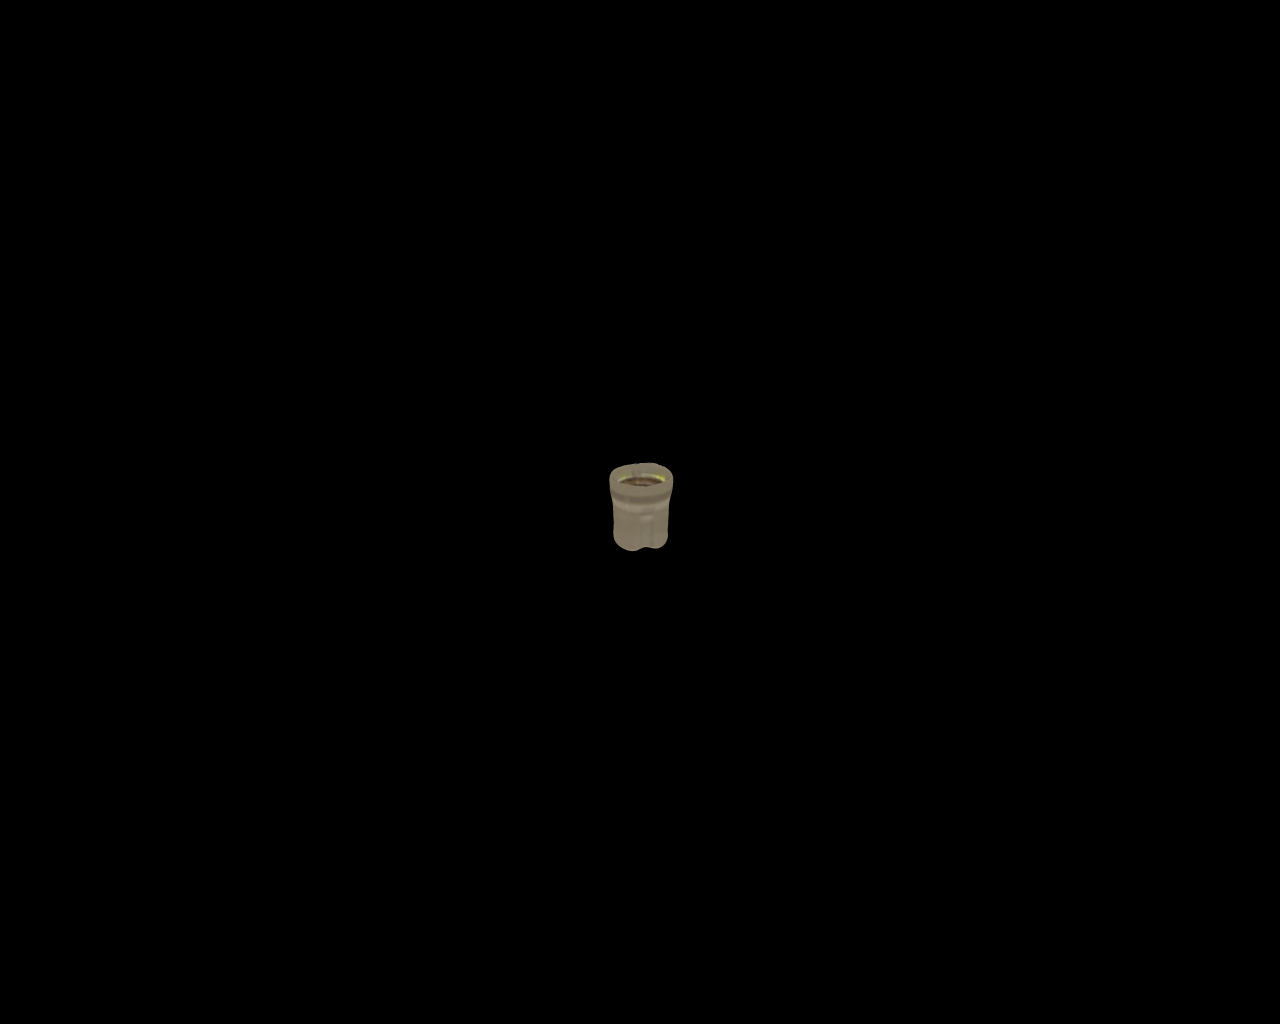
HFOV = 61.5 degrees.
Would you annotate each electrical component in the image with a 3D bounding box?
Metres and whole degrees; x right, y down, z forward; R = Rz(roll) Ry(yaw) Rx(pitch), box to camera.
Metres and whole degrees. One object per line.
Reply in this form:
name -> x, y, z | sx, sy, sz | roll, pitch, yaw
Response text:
electrical component -> 0.001, -0.003, 0.650 | 0.040, 0.046, 0.040 | 0, 23, 0
